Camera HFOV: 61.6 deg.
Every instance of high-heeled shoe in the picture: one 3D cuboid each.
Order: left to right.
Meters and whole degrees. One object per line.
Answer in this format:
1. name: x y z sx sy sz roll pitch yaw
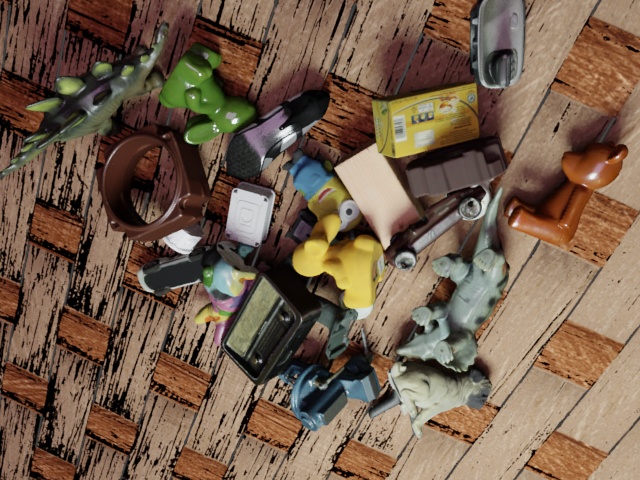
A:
1. high-heeled shoe: -0.084 -0.204 1.028 0.249 0.145 0.086 -23 109 48

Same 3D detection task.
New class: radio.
1. radio: -0.099 0.174 1.068 0.131 0.073 0.229 45 125 21

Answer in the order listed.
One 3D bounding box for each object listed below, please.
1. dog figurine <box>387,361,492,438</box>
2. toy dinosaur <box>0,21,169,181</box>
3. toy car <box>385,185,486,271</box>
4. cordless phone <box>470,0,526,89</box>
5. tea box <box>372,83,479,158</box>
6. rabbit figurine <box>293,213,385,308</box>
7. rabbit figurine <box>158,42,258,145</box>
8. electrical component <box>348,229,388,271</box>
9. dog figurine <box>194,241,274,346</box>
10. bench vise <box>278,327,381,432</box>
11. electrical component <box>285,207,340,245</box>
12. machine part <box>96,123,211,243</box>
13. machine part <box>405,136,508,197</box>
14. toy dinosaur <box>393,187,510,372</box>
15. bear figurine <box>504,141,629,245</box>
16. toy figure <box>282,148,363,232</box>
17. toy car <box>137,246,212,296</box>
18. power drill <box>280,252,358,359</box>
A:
1. dog figurine: 0.248 0.286 1.096 0.191 0.121 0.172 -25 126 -5
2. toy dinosaur: -0.448 -0.243 1.002 0.471 0.198 0.105 -36 97 20
3. toy car: 0.191 -0.027 0.914 0.202 0.089 0.053 -42 103 19
4. cordless phone: 0.276 -0.306 0.831 0.089 0.184 0.146 1 111 16
5. tea box: 0.181 -0.205 0.912 0.170 0.068 0.098 -15 110 -19
6. rabbit figurine: 0.022 0.038 0.990 0.173 0.122 0.162 7 139 27
7. rabbit figurine: -0.203 -0.250 0.994 0.170 0.121 0.159 34 110 -18
8. electrical component: 0.096 0.028 1.075 0.078 0.045 0.102 -2 110 11
9. dog figurine: -0.199 0.116 1.101 0.109 0.191 0.219 39 109 20
10. bench vise: 0.001 0.296 1.149 0.241 0.223 0.128 6 135 44
11. electrical component: -0.002 -0.003 1.070 0.119 0.048 0.074 41 116 12
12. machine part: -0.329 -0.110 1.051 0.201 0.087 0.201 -21 83 19
13. machine part: 0.231 -0.128 0.921 0.179 0.179 0.056 -16 103 17
14. toy dinosaur: 0.283 0.099 1.007 0.131 0.192 0.404 39 111 30
15. bear figurine: 0.421 -0.093 0.921 0.132 0.120 0.195 24 112 6
16. toy figure: 0.011 -0.095 1.028 0.180 0.089 0.082 47 125 1
17. toy car: -0.302 0.066 1.168 0.202 0.056 0.073 -15 113 14
18. power drill: -0.031 0.154 1.108 0.208 0.086 0.231 35 118 32
